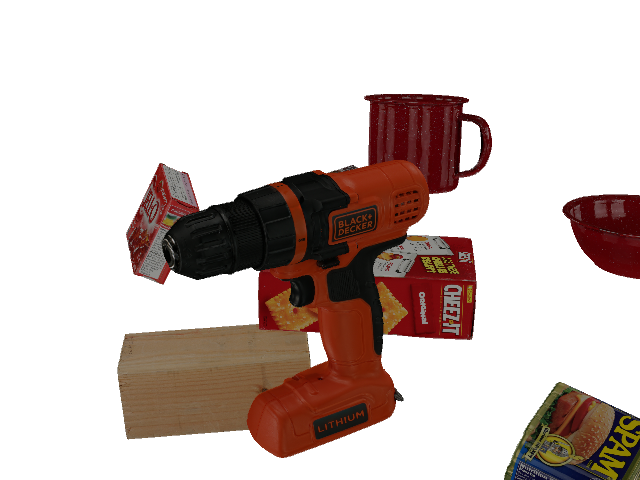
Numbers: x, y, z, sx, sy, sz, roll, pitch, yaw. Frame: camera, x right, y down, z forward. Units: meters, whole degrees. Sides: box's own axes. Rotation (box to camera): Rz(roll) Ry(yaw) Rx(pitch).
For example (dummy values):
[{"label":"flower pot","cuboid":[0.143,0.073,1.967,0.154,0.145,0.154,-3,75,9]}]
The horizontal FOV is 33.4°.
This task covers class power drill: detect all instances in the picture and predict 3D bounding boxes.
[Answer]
[{"label":"power drill","cuboid":[-0.012,0.047,0.699,0.184,0.188,0.057,-15,31,-26]}]

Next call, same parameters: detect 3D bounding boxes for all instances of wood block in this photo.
[{"label":"wood block","cuboid":[-0.115,0.155,1.192,0.206,0.091,0.090,-4,23,-2]}]

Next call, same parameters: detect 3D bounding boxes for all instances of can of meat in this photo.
[{"label":"can of meat","cuboid":[0.195,0.161,0.793,0.084,0.057,0.101,24,41,24]}]

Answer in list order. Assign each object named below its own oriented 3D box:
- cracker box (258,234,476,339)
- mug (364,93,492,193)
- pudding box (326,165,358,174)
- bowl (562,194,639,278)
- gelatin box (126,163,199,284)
[{"label":"cracker box","cuboid":[0.052,0.045,1.118,0.214,0.072,0.164,3,16,6]},{"label":"mug","cuboid":[0.095,-0.086,0.949,0.117,0.081,0.093,6,13,23]},{"label":"pudding box","cuboid":[0.034,-0.071,1.621,0.113,0.039,0.090,-21,35,-30]},{"label":"bowl","cuboid":[0.321,-0.001,1.064,0.162,0.055,0.162,1,17,-1]},{"label":"gelatin box","cuboid":[-0.134,-0.016,0.895,0.030,0.073,0.089,22,17,-22]}]
